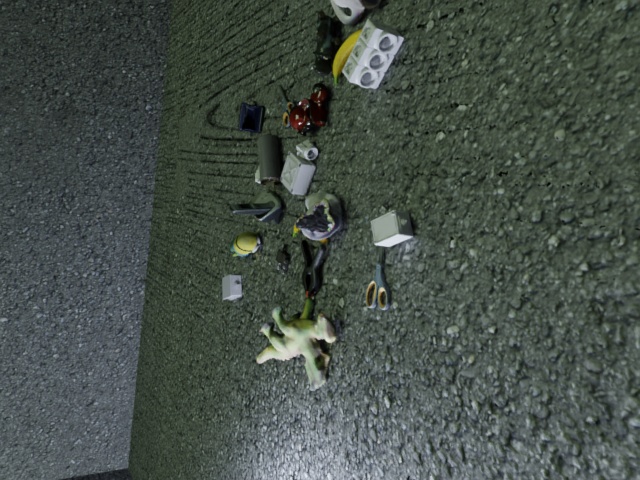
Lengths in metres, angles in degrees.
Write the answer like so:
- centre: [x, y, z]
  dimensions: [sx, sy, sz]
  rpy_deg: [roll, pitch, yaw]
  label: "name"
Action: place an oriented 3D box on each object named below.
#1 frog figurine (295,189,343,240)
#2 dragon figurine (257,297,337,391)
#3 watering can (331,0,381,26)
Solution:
- centre: [0.004, -0.074, 1.477]
  dimensions: [0.122, 0.136, 0.161]
  rpy_deg: [30, 17, -2]
  label: "frog figurine"
- centre: [-0.065, 0.329, 1.512]
  dimensions: [0.122, 0.401, 0.247]
  rpy_deg: [-2, 46, -36]
  label: "dragon figurine"
- centre: [0.075, -0.749, 1.375]
  dimensions: [0.105, 0.340, 0.227]
  rpy_deg: [-26, 35, -23]
  label: "watering can"
